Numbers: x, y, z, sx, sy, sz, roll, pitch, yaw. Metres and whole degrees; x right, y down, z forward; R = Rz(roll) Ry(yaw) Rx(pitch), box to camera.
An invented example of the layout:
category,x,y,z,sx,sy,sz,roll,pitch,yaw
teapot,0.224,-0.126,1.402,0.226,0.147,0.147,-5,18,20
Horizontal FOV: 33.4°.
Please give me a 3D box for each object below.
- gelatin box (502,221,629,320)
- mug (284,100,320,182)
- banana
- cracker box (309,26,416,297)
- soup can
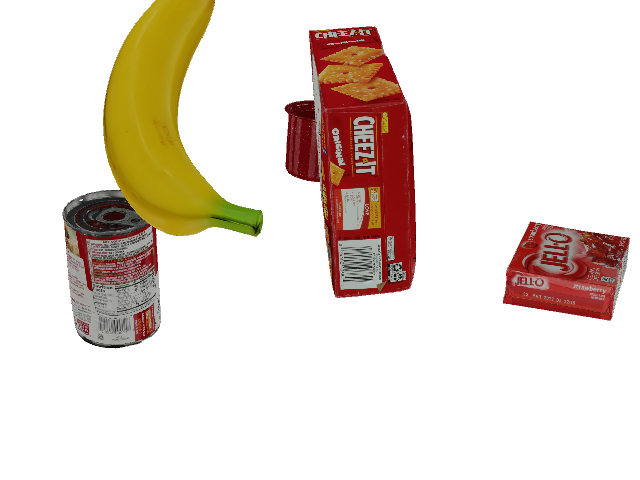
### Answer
category,x,y,z,sx,sy,sz,roll,pitch,yaw
gelatin box,0.173,0.020,0.745,0.073,0.030,0.089,10,25,19
mug,0.005,-0.125,1.328,0.093,0.081,0.117,15,24,24
banana,-0.078,-0.068,0.550,0.069,0.198,0.037,-4,-40,-11
cracker box,0.033,-0.075,0.909,0.072,0.164,0.213,-5,27,-1
soup can,-0.156,0.022,0.809,0.068,0.102,0.068,1,29,-1
